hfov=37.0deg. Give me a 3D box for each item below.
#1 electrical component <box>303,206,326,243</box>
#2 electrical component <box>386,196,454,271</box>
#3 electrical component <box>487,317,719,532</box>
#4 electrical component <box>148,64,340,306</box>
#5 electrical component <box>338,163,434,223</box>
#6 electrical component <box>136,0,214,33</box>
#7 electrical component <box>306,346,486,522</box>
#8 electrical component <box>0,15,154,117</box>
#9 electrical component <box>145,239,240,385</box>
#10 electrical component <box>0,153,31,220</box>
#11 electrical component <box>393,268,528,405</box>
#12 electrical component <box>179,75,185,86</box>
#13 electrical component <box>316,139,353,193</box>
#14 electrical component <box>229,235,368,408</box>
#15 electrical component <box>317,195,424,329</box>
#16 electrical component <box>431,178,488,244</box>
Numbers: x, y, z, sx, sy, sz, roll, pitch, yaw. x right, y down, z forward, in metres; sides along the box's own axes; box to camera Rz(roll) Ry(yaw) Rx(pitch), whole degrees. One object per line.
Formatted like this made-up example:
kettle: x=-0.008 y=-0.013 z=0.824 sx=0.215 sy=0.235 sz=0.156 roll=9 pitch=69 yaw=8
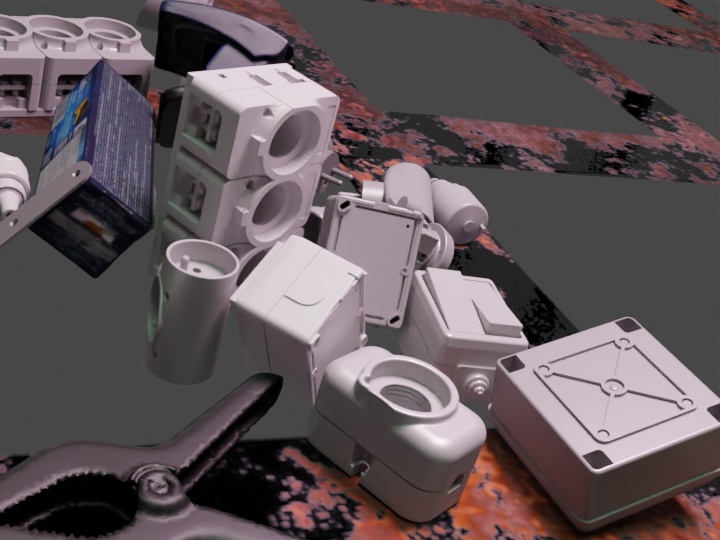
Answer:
electrical component: x=-0.027 y=-0.031 z=0.823 sx=0.040 sy=0.040 sz=0.046 roll=31 pitch=26 yaw=23
electrical component: x=0.038 y=-0.019 z=0.819 sx=0.055 sy=0.066 sz=0.048 roll=23 pitch=21 yaw=-33
electrical component: x=0.153 y=0.091 z=0.663 sx=0.109 sy=0.056 sz=0.108 roll=-16 pitch=40 yaw=-21
electrical component: x=-0.076 y=-0.053 z=0.718 sx=0.062 sy=0.150 sz=0.089 roll=35 pitch=33 yaw=30
electrical component: x=0.021 y=-0.053 z=0.885 sx=0.079 sy=0.043 sz=0.077 roll=6 pitch=34 yaw=-3
electrical component: x=-0.189 y=-0.292 z=1.138 sx=0.064 sy=0.099 sz=0.099 roll=22 pitch=28 yaw=-4
electrical component: x=0.021 y=0.089 z=0.617 sx=0.095 sy=0.059 sz=0.054 roll=34 pitch=33 yaw=28
electrical component: x=-0.266 y=-0.180 z=0.929 sx=0.150 sy=0.061 sz=0.089 roll=-8 pitch=38 yaw=-39
electrical component: x=-0.105 y=0.016 z=0.657 sx=0.044 sy=0.077 sz=0.079 roll=6 pitch=30 yaw=-19
electrical component: x=-0.246 y=-0.054 z=0.747 sx=0.035 sy=0.035 sz=0.061 roll=2 pitch=35 yaw=-27
electrical component: x=0.069 y=0.046 z=0.717 sx=0.062 sy=0.061 sz=0.096 roll=7 pitch=30 yaw=-19
electrical component: x=-0.123 y=-0.178 z=1.005 sx=0.061 sy=0.061 sz=0.096 roll=22 pitch=29 yaw=9
electrical component: x=-0.044 y=-0.090 z=0.909 sx=0.079 sy=0.044 sz=0.077 roll=25 pitch=29 yaw=19
electrical component: x=-0.037 y=0.034 z=0.654 sx=0.061 sy=0.096 sz=0.061 roll=28 pitch=60 yaw=18
electrical component: x=0.000 y=0.000 z=0.742 sx=0.062 sy=0.096 sz=0.061 roll=12 pitch=1 yaw=-11
electrical component: x=0.079 y=-0.055 z=0.923 sx=0.040 sy=0.040 sz=0.078 roll=2 pitch=32 yaw=-26
